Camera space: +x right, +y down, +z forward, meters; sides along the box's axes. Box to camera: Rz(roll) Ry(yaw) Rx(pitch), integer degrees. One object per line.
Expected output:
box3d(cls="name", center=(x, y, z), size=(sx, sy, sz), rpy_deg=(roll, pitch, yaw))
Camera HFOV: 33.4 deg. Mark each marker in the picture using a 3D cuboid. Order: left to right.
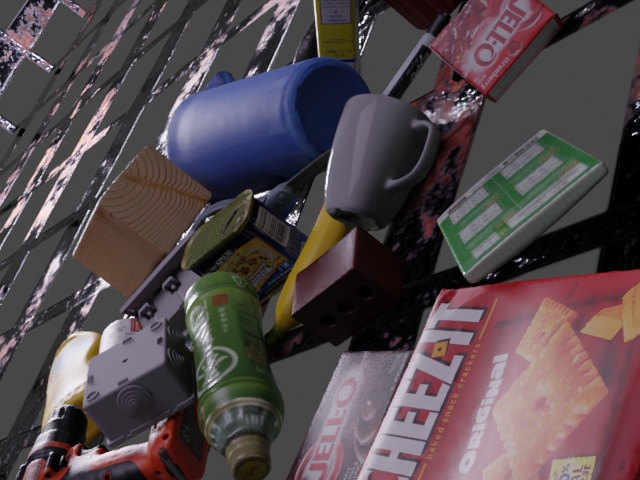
box3d(cls="marker", center=(0.094, -0.177, 1.070), size=(0.121, 0.020, 0.020), rpy_deg=(-55, 24, -4))

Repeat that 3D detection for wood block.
box3d(cls="wood block", center=(-0.205, -0.015, 1.205), size=(0.090, 0.091, 0.206), rpy_deg=(-54, 6, -26))

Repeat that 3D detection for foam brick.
box3d(cls="foam brick", center=(0.022, 0.038, 0.866), size=(0.078, 0.053, 0.051), rpy_deg=(-40, 27, 31))

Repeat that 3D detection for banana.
box3d(cls="banana", center=(0.002, 0.003, 0.971), size=(0.070, 0.037, 0.197), rpy_deg=(-9, 49, 58))

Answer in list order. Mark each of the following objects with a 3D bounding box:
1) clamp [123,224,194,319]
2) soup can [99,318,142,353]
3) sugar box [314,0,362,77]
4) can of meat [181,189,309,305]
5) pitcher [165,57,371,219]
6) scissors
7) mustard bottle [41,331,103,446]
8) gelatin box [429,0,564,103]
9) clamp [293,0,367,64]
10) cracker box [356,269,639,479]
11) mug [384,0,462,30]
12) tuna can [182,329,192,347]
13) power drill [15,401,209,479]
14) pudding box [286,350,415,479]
box3d(cls="clamp", center=(-0.178, 0.050, 1.240), size=(0.172, 0.039, 0.120), rpy_deg=(-45, 12, 15))
box3d(cls="soup can", center=(-0.201, 0.136, 1.124), size=(0.069, 0.068, 0.102), rpy_deg=(-46, 24, 17))
box3d(cls="sugar box", center=(0.018, -0.232, 1.117), size=(0.093, 0.048, 0.176), rpy_deg=(-84, -6, -50))
box3d(cls="can of meat", center=(-0.069, 0.012, 1.029), size=(0.102, 0.083, 0.057), rpy_deg=(-37, 28, 33))
box3d(cls="pitcher", center=(-0.052, -0.104, 1.122), size=(0.144, 0.149, 0.243), rpy_deg=(-49, 21, -27))
box3d(cls="scissors", center=(-0.031, -0.028, 1.044), size=(0.202, 0.096, 0.016), rpy_deg=(-23, 33, 21))
box3d(cls="mustard bottle", center=(-0.279, 0.161, 1.246), size=(0.096, 0.058, 0.192), rpy_deg=(-47, 25, 12))
box3d(cls="gelatin box", center=(0.149, -0.174, 0.904), size=(0.089, 0.030, 0.073), rpy_deg=(-49, 63, 12))
box3d(cls="clamp", center=(0.009, -0.237, 1.243), size=(0.164, 0.036, 0.210), rpy_deg=(33, -102, -78))
box3d(cls="cracker box", center=(0.119, 0.101, 0.576), size=(0.214, 0.072, 0.164), rpy_deg=(-11, 47, 58))
box3d(cls="mug", center=(0.104, -0.281, 1.114), size=(0.093, 0.081, 0.117), rpy_deg=(-33, 32, 39))
box3d(cls="tuna can", center=(-0.121, 0.120, 1.041), size=(0.086, 0.033, 0.086), rpy_deg=(-42, 26, 26))
box3d(cls="power drill", center=(-0.190, 0.192, 0.977), size=(0.188, 0.057, 0.184), rpy_deg=(-26, 29, 15))
box3d(cls="pudding box", center=(0.030, 0.133, 0.739), size=(0.090, 0.039, 0.113), rpy_deg=(-9, 49, 58))
